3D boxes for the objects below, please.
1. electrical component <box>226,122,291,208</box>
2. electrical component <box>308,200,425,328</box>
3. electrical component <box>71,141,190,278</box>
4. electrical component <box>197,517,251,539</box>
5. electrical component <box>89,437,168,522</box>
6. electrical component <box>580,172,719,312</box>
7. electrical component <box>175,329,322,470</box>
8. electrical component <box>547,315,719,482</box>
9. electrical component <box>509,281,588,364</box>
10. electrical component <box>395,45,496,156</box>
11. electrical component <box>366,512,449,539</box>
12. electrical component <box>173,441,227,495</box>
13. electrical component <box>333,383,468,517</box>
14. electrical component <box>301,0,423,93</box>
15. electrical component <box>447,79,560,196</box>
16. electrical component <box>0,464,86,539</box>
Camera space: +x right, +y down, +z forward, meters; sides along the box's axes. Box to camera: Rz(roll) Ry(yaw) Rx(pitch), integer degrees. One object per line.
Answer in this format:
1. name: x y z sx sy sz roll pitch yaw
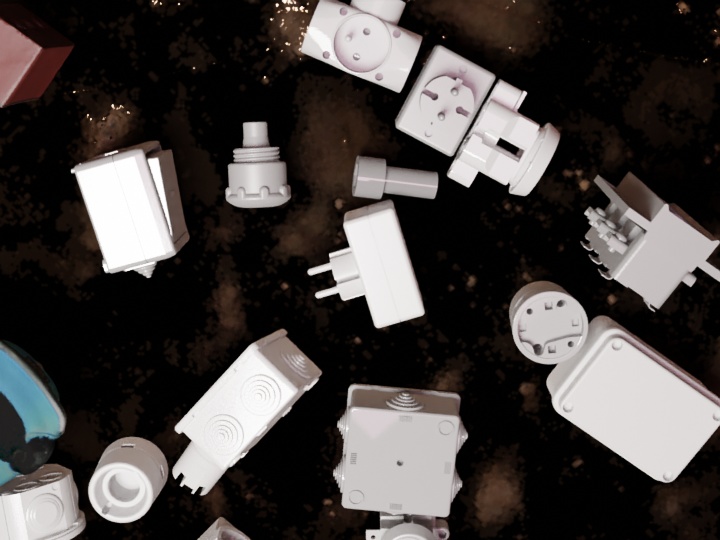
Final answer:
1. electrical component: -0.076 -0.077 0.790 0.048 0.048 0.062 -2 96 2
2. electrical component: 0.000 0.000 0.803 0.076 0.047 0.083 -17 102 4
3. electrical component: -0.161 -0.042 0.789 0.061 0.061 0.096 -15 102 5
4. electrical component: -0.110 0.238 0.837 0.050 0.089 0.055 42 100 -8
5. electrical component: -0.183 0.165 0.844 0.055 0.047 0.055 0 103 1
6. electrical component: 0.199 -0.021 0.756 0.079 0.121 0.063 34 104 -6
7. electrical component: -0.079 0.096 0.801 0.048 0.100 0.099 44 100 5
8. electrical component: 0.208 0.098 0.816 0.113 0.057 0.078 34 101 -6
9. electrical component: 0.140 0.037 0.809 0.055 0.047 0.055 0 103 1
10. electrical component: 0.060 -0.119 0.760 0.047 0.076 0.065 27 102 -5
11. electrical component: 0.038 0.214 0.847 0.066 0.055 0.048 -1 103 1
12. electrical component: -0.120 0.148 0.844 0.040 0.040 0.046 35 107 -7
13. electrical component: 0.031 0.140 0.834 0.100 0.048 0.099 5 103 1
14. electrical component: 0.008 -0.177 0.764 0.077 0.044 0.079 22 102 -4
15. electrical component: 0.107 -0.089 0.776 0.057 0.058 0.078 28 101 -2
16. electrical component: -0.257 0.186 0.835 0.080 0.080 0.051 -8 97 3
